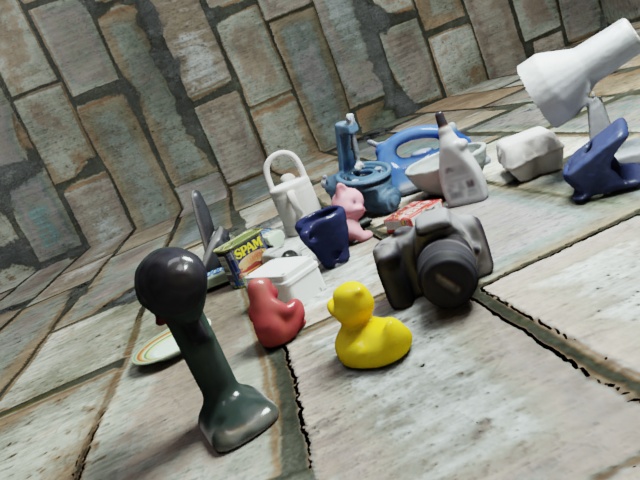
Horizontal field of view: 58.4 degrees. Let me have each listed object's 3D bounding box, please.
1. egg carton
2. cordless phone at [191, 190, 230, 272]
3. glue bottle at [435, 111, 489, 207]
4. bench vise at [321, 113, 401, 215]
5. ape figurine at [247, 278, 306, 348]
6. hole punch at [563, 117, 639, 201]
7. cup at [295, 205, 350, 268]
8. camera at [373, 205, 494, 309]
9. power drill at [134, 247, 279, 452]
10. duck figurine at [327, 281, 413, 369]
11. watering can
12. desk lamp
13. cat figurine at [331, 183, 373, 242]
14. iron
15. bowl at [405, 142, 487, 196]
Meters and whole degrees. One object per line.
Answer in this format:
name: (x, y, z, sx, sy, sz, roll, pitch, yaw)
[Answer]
egg carton: (0.387, -0.161, 1.066, 0.107, 0.069, 0.150, -20, 14, 12)
cordless phone: (-0.256, -0.018, 1.283, 0.094, 0.185, 0.147, -24, 14, -7)
glue bottle: (0.240, -0.147, 1.023, 0.078, 0.173, 0.037, -12, 17, 36)
bench vise: (0.056, -0.150, 1.220, 0.206, 0.220, 0.122, -12, 17, 37)
ape figurine: (-0.067, 0.091, 0.767, 0.077, 0.092, 0.076, -12, 17, 36)
hole punch: (0.403, -0.117, 0.829, 0.100, 0.091, 0.109, -14, 16, 30)
cup: (0.009, 0.003, 0.977, 0.091, 0.095, 0.118, -14, 16, 30)
camera: (0.133, 0.024, 0.692, 0.143, 0.101, 0.137, -19, 14, 15)
power drill: (-0.122, 0.099, 0.578, 0.076, 0.208, 0.229, -28, 15, -22)
duck figurine: (0.047, 0.086, 0.623, 0.078, 0.086, 0.104, -31, 16, -32)
watering can: (-0.069, -0.115, 1.340, 0.101, 0.194, 0.172, -28, 15, -20)
desk lamp: (0.438, -0.219, 0.902, 0.202, 0.214, 0.118, -14, 16, 29)
cat figurine: (0.040, -0.046, 1.068, 0.128, 0.118, 0.067, -30, 16, -28)
iron: (0.236, -0.197, 1.287, 0.258, 0.141, 0.119, -19, 14, 15)
bowl: (0.260, -0.133, 1.147, 0.167, 0.075, 0.167, -21, 14, 6)
